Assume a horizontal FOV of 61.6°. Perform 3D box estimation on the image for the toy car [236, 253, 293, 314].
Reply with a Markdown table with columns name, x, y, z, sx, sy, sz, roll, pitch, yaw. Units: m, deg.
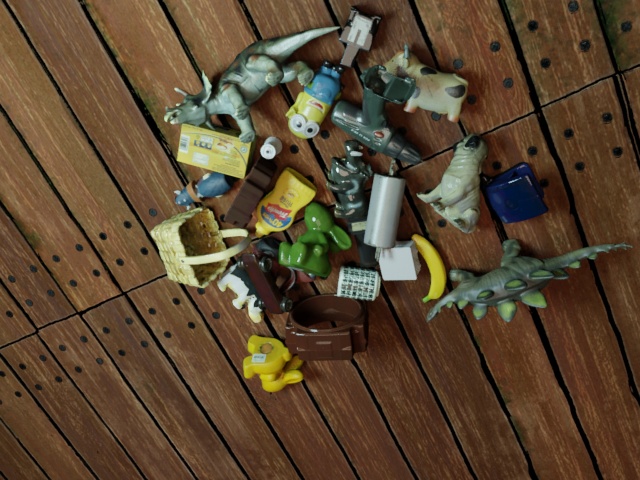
| name | x | y | z | sx | sy | sz | roll | pitch | yaw |
| --- | --- | --- | --- | --- | --- | --- | --- | --- | --- |
| toy car | -0.135 | 0.105 | 1.331 | 0.089 | 0.053 | 0.201 | 1 | 129 | 34 |

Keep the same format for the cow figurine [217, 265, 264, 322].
| name | x | y | z | sx | sy | sz | roll | pitch | yaw |
| --- | --- | --- | --- | --- | --- | --- | --- | --- | --- |
| cow figurine | -0.187 | 0.137 | 1.424 | 0.098 | 0.068 | 0.167 | -36 | 105 | 13 |

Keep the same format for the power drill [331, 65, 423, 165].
| name | x | y | z | sx | sy | sz | roll | pitch | yaw |
| --- | --- | --- | --- | --- | --- | --- | --- | --- | --- |
| power drill | 0.143 | -0.268 | 1.162 | 0.232 | 0.207 | 0.086 | 26 | 70 | 5 |

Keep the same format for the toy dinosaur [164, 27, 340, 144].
| name | x | y | z | sx | sy | sz | roll | pitch | yaw |
| --- | --- | --- | --- | --- | --- | --- | --- | --- | --- |
| toy dinosaur | -0.150 | -0.360 | 1.179 | 0.405 | 0.131 | 0.192 | -40 | 65 | 5 |

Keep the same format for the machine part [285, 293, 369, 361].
| name | x | y | z | sx | sy | sz | roll | pitch | yaw |
| --- | --- | --- | --- | --- | --- | --- | --- | --- | --- |
| machine part | 0.020 | 0.213 | 1.352 | 0.201 | 0.201 | 0.087 | -3 | 111 | 9 |

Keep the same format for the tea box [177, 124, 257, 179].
| name | x | y | z | sx | sy | sz | roll | pitch | yaw |
| --- | --- | --- | --- | --- | --- | --- | --- | --- | --- |
| tea box | -0.244 | -0.218 | 1.280 | 0.170 | 0.068 | 0.098 | 16 | 114 | -1 |

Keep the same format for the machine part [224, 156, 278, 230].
| name | x | y | z | sx | sy | sz | roll | pitch | yaw |
| --- | --- | --- | --- | --- | --- | --- | --- | --- | --- |
| machine part | -0.160 | -0.111 | 1.261 | 0.056 | 0.179 | 0.179 | 29 | 113 | -9 |

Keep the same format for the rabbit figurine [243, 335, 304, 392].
| name | x | y | z | sx | sy | sz | roll | pitch | yaw |
| --- | --- | --- | --- | --- | --- | --- | --- | --- | --- |
| rabbit figurine | -0.125 | 0.353 | 1.496 | 0.162 | 0.122 | 0.173 | -4 | 126 | -1 |

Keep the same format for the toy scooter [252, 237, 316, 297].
| name | x | y | z | sx | sy | sz | roll | pitch | yaw |
| --- | --- | --- | --- | --- | --- | --- | --- | --- | --- |
| toy scooter | -0.106 | 0.081 | 1.386 | 0.184 | 0.075 | 0.135 | 27 | 115 | -10 |

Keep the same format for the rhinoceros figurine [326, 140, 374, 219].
| name | x | y | z | sx | sy | sz | roll | pitch | yaw |
| --- | --- | --- | --- | --- | --- | --- | --- | --- | --- |
| rhinoceros figurine | 0.072 | -0.139 | 1.269 | 0.112 | 0.073 | 0.190 | -4 | 112 | 10 |

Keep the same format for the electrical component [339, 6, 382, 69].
| name | x | y | z | sx | sy | sz | roll | pitch | yaw |
| --- | --- | --- | --- | --- | --- | --- | --- | --- | --- |
| electrical component | 0.081 | -0.433 | 1.159 | 0.075 | 0.048 | 0.119 | 18 | 114 | 0 |

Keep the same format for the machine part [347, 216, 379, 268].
| name | x | y | z | sx | sy | sz | roll | pitch | yaw |
| --- | --- | --- | --- | --- | --- | --- | --- | --- | --- |
| machine part | 0.113 | 0.004 | 1.344 | 0.084 | 0.039 | 0.138 | -13 | 109 | 4 |

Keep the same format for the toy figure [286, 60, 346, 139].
| name | x | y | z | sx | sy | sz | roll | pitch | yaw |
| --- | --- | --- | --- | --- | --- | --- | --- | --- | --- |
| toy figure | -0.006 | -0.311 | 1.206 | 0.082 | 0.089 | 0.180 | 30 | 105 | 9 |

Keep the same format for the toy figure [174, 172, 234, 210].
| name | x | y | z | sx | sy | sz | roll | pitch | yaw |
| --- | --- | --- | --- | --- | --- | --- | --- | --- | --- |
| toy figure | -0.289 | -0.124 | 1.331 | 0.155 | 0.058 | 0.064 | -18 | 93 | 19 |

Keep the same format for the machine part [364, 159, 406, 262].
| name | x | y | z | sx | sy | sz | roll | pitch | yaw |
| --- | --- | --- | --- | --- | --- | --- | --- | --- | --- |
| machine part | 0.153 | -0.069 | 1.267 | 0.079 | 0.079 | 0.243 | 8 | 101 | 4 |

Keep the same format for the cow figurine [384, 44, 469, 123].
| name | x | y | z | sx | sy | sz | roll | pitch | yaw |
| --- | --- | --- | --- | --- | --- | --- | --- | --- | --- |
| cow figurine | 0.223 | -0.341 | 1.161 | 0.195 | 0.085 | 0.127 | 16 | 119 | 3 |

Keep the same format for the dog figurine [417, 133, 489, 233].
| name | x | y | z | sx | sy | sz | roll | pitch | yaw |
| --- | --- | --- | --- | --- | --- | --- | --- | --- | --- |
| dog figurine | 0.345 | -0.127 | 1.232 | 0.172 | 0.121 | 0.190 | 34 | 98 | -36 |

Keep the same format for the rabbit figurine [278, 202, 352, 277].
| name | x | y | z | sx | sy | sz | roll | pitch | yaw |
| --- | --- | --- | --- | --- | --- | --- | --- | --- | --- |
| rabbit figurine | -0.003 | -0.004 | 1.306 | 0.159 | 0.121 | 0.170 | 17 | 80 | -19 |

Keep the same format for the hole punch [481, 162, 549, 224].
| name | x | y | z | sx | sy | sz | roll | pitch | yaw |
| --- | --- | --- | --- | --- | --- | --- | --- | --- | --- |
| hole punch | 0.449 | -0.100 | 1.231 | 0.116 | 0.092 | 0.142 | -30 | 109 | 22 |

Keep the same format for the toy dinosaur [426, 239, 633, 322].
| name | x | y | z | sx | sy | sz | roll | pitch | yaw |
| --- | --- | --- | --- | --- | --- | --- | --- | --- | --- |
| toy dinosaur | 0.459 | 0.091 | 1.247 | 0.471 | 0.199 | 0.105 | -29 | 111 | 14 |
